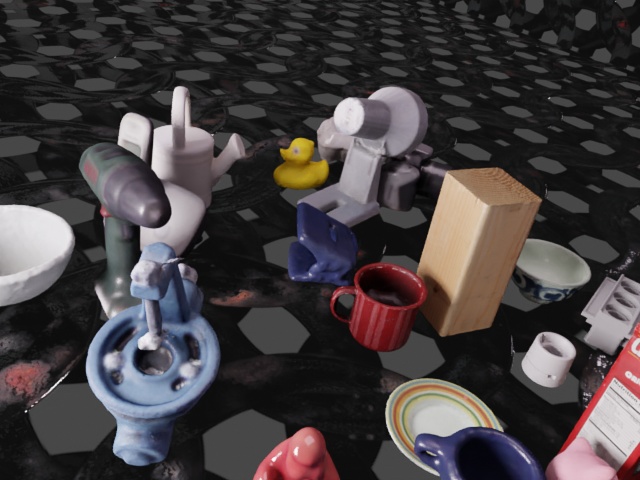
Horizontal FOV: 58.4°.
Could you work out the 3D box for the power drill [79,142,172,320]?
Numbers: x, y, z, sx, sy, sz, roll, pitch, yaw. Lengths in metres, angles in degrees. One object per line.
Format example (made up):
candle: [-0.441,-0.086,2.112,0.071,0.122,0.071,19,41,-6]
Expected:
power drill: [-0.228,-0.010,0.682,0.076,0.208,0.228,-14,40,-32]

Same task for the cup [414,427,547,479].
cup: [0.135,0.230,0.525,0.117,0.095,0.092,20,34,15]

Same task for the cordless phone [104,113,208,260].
cordless phone: [-0.228,-0.074,0.799,0.147,0.185,0.094,20,35,15]

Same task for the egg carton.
egg carton: [0.067,-0.201,1.179,0.150,0.069,0.107,6,33,-6]

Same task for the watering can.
watering can: [-0.210,-0.145,0.904,0.173,0.194,0.100,-7,37,-25]

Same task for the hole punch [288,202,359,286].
hole punch: [0.008,0.003,0.836,0.101,0.091,0.108,6,33,-7]

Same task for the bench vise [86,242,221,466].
bench vise: [-0.164,0.076,0.561,0.122,0.220,0.207,-3,35,-19]

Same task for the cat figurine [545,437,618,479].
cat figurine: [0.221,0.242,0.511,0.067,0.118,0.128,32,39,30]

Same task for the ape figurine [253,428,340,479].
ape figurine: [-0.018,0.207,0.520,0.077,0.092,0.076,16,34,8]

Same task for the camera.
camera: [0.185,-0.120,1.061,0.136,0.101,0.143,18,34,11]

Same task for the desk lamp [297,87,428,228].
desk lamp: [0.076,-0.147,0.968,0.117,0.213,0.204,31,38,28]

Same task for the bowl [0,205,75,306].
bowl: [-0.388,0.029,0.701,0.167,0.075,0.167,7,33,-5]

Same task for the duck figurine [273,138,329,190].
duck figurine: [-0.031,-0.145,1.053,0.105,0.086,0.077,-4,36,-21]
